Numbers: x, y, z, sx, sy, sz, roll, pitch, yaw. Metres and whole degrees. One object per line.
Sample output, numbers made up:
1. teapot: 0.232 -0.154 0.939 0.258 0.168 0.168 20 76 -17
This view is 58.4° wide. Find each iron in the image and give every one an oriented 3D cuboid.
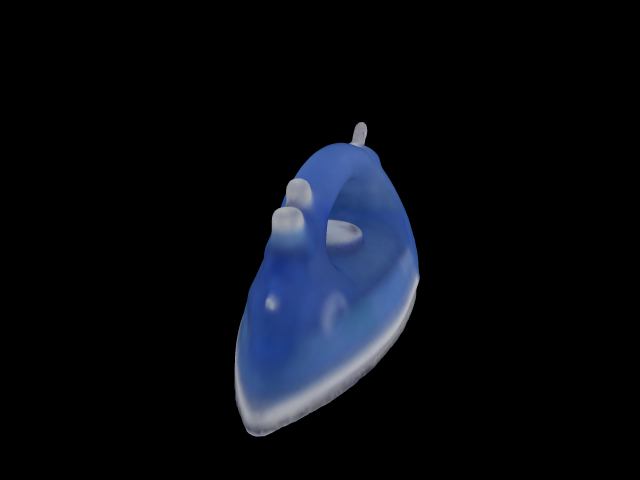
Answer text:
1. iron: 0.004 0.001 0.400 0.118 0.141 0.259 5 19 15
